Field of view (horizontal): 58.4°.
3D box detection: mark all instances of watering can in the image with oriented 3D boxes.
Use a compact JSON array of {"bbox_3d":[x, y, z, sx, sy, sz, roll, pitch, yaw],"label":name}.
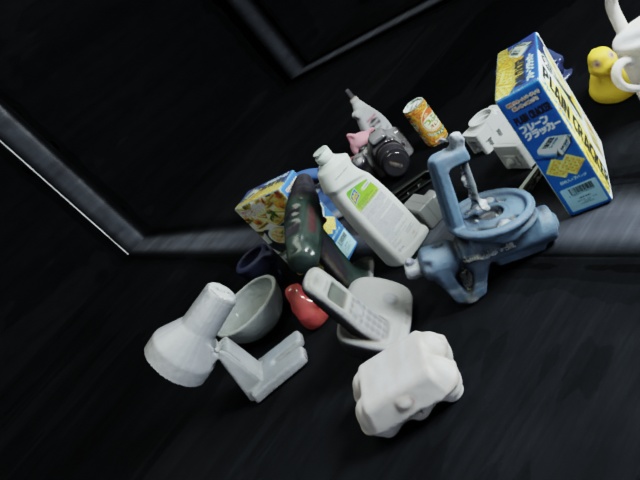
[{"bbox_3d":[0.482,-0.298,0.828,0.100,0.194,0.173,-5,43,56],"label":"watering can"}]

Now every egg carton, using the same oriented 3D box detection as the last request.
[{"bbox_3d":[0.110,0.187,0.739,0.150,0.069,0.107,-36,23,15],"label":"egg carton"}]

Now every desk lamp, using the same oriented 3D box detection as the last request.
[{"bbox_3d":[-0.166,0.186,1.006,0.203,0.214,0.117,-40,23,6],"label":"desk lamp"}]

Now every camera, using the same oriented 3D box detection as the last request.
[{"bbox_3d":[0.144,-0.191,1.320,0.143,0.101,0.136,-38,23,12],"label":"camera"}]

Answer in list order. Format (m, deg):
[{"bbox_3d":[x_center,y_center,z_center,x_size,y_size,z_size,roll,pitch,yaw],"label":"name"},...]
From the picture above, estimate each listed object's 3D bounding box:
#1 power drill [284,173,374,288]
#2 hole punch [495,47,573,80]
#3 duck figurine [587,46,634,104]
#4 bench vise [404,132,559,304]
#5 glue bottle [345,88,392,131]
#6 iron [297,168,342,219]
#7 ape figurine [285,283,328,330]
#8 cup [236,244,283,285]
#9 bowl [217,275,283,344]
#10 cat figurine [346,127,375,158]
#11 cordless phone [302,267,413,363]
[{"bbox_3d":[0.010,0.004,1.050,0.075,0.209,0.229,-32,25,25],"label":"power drill"},{"bbox_3d":[0.420,-0.333,1.130,0.108,0.091,0.101,-41,22,4],"label":"hole punch"},{"bbox_3d":[0.477,-0.284,0.955,0.077,0.086,0.104,-35,24,19],"label":"duck figurine"},{"bbox_3d":[0.194,-0.024,0.778,0.207,0.220,0.121,-43,23,-1],"label":"bench vise"},{"bbox_3d":[0.120,-0.328,1.510,0.078,0.173,0.037,-49,23,-15],"label":"glue bottle"},{"bbox_3d":[-0.002,-0.122,1.382,0.257,0.142,0.119,-20,31,43],"label":"iron"},{"bbox_3d":[-0.027,0.116,1.063,0.077,0.092,0.076,-21,31,42],"label":"ape figurine"},{"bbox_3d":[-0.121,0.066,1.303,0.117,0.095,0.092,-20,31,43],"label":"cup"},{"bbox_3d":[-0.133,0.156,1.189,0.167,0.075,0.167,-35,24,18],"label":"bowl"},{"bbox_3d":[0.096,-0.219,1.426,0.127,0.118,0.067,-28,27,32],"label":"cat figurine"},{"bbox_3d":[0.054,0.086,0.859,0.094,0.185,0.147,-29,26,30],"label":"cordless phone"}]
